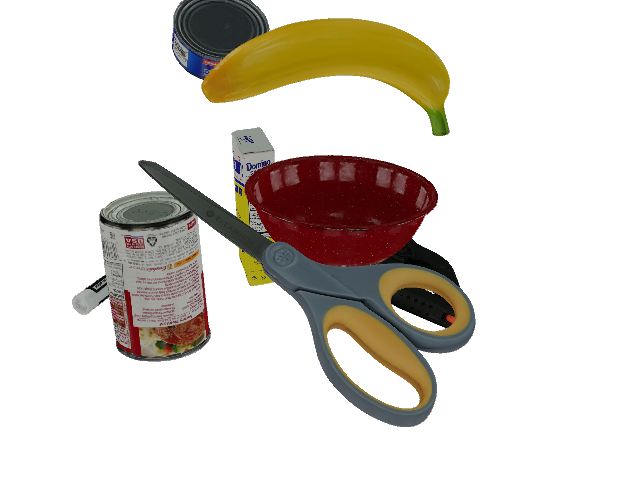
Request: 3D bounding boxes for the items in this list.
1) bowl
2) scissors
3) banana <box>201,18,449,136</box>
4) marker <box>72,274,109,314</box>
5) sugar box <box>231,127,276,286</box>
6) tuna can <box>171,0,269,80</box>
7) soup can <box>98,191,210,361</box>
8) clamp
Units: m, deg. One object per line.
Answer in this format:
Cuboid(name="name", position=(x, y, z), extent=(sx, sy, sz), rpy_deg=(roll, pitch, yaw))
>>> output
Cuboid(name="bowl", position=(0.016, -0.019, 0.897), extent=(0.162, 0.055, 0.162), rpy_deg=(2, 24, -1))
Cuboid(name="scissors", position=(0.000, 0.008, 0.556), extent=(0.096, 0.202, 0.016), rpy_deg=(-29, -24, -27))
Cuboid(name="banana", position=(0.017, -0.114, 0.711), extent=(0.197, 0.069, 0.037), rpy_deg=(5, 5, -30))
Cuboid(name="marker", position=(-0.183, 0.032, 0.976), extent=(0.020, 0.020, 0.121), rpy_deg=(0, 24, 28))
Cuboid(name="sugar box", position=(-0.081, -0.042, 1.325), extent=(0.048, 0.176, 0.093), rpy_deg=(-9, 24, -10))
Cuboid(name="tuna can", position=(-0.091, -0.183, 0.961), extent=(0.086, 0.086, 0.034), rpy_deg=(0, -34, -13))
Cuboid(name="soup can", position=(-0.116, 0.024, 0.747), extent=(0.068, 0.102, 0.068), rpy_deg=(-3, 22, 1))
Cuboid(name="clamp", position=(0.073, 0.022, 1.173), extent=(0.164, 0.036, 0.210), rpy_deg=(-16, 50, -33))
